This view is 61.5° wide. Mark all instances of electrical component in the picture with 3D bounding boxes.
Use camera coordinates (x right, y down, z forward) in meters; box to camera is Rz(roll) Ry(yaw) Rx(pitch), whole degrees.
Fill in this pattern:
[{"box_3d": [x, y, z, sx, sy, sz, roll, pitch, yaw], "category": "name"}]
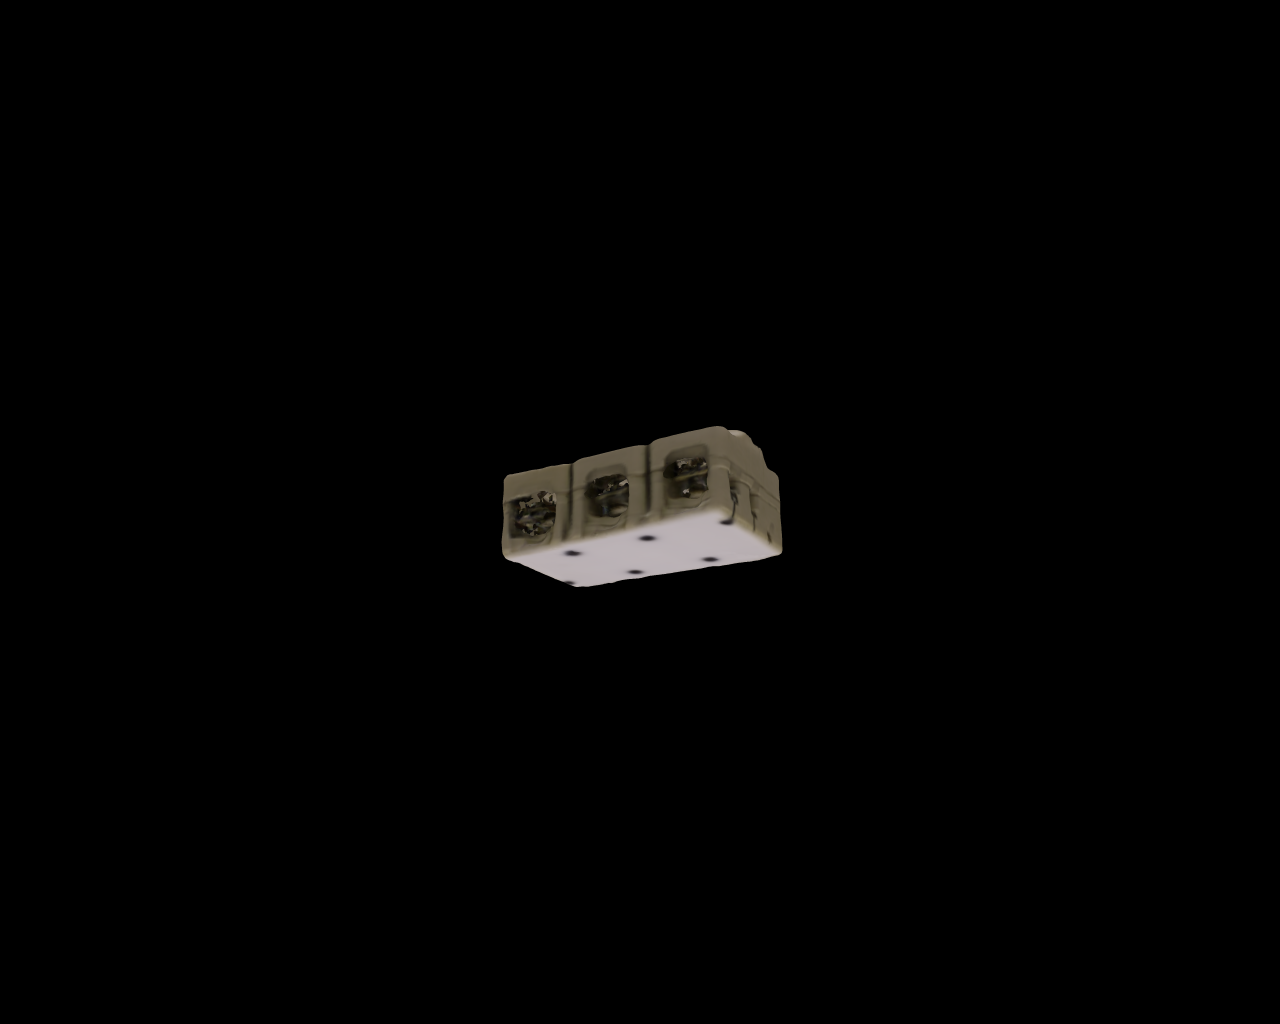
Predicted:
[{"box_3d": [0.001, -0.003, 0.650, 0.150, 0.062, 0.089, -11, -23, 27], "category": "electrical component"}]
